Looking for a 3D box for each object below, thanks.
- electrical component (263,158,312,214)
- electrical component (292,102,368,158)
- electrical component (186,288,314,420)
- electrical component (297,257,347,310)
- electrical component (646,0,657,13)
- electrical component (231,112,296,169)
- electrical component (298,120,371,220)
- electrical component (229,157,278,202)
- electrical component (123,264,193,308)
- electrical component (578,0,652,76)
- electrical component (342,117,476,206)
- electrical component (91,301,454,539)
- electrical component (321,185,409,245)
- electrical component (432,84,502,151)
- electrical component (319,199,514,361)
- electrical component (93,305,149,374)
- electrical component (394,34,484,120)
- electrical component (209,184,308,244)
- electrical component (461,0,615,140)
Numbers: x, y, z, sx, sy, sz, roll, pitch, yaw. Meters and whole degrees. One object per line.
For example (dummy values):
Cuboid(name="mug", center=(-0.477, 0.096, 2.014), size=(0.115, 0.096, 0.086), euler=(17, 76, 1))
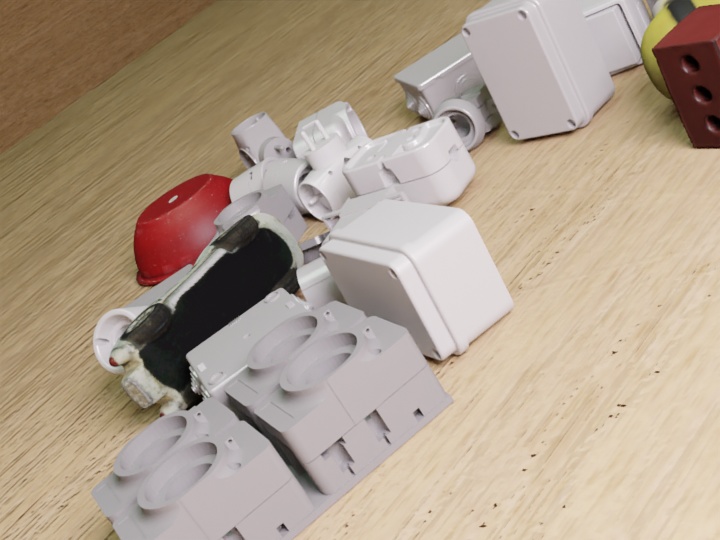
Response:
Cuboid(name="electrical component", center=(-0.056, -0.079, 1.014), size=(0.047, 0.055, 0.055), euler=(3, 40, 50))
Cuboid(name="electrical component", center=(-0.027, -0.129, 1.083), size=(0.059, 0.053, 0.095), euler=(-26, 22, 14))
Cuboid(name="electrical component", center=(-0.064, 0.062, 0.721), size=(0.100, 0.048, 0.100), euler=(-36, 22, -9))
Cuboid(name="electrical component", center=(0.000, 0.000, 0.777), size=(0.081, 0.043, 0.043), euler=(-27, 22, 11))
Cuboid(name="electrical component", center=(0.267, -0.218, 0.863), size=(0.047, 0.065, 0.076), euler=(-30, 21, 4))
Cuboid(name="electrical component", center=(-0.090, -0.120, 1.118), size=(0.044, 0.077, 0.079), euler=(-38, 22, -16))
Cuboid(name="electrical component", center=(-0.025, -0.098, 0.978), size=(0.077, 0.079, 0.043), euler=(-43, 19, -28))
Cuboid(name="electrical component", center=(-0.096, -0.078, 1.066), size=(0.047, 0.055, 0.055), euler=(-23, 22, 31))
Cuboid(name="electrical component", center=(-0.156, 0.046, 0.885), size=(0.083, 0.047, 0.076), euler=(-34, 25, -6))
Cuboid(name="electrical component", center=(0.196, -0.197, 0.918), size=(0.096, 0.061, 0.061), euler=(-18, 25, 32))
Cuboid(name="electrical component", center=(0.042, -0.077, 0.868), size=(0.095, 0.059, 0.053), euler=(-13, 28, 40))
Cuboid(name="electrical component", center=(-0.055, 0.097, 0.614), size=(0.186, 0.060, 0.105), euler=(-38, 22, -16))
Cuboid(name="electrical component", center=(0.006, -0.027, 0.832), size=(0.081, 0.042, 0.063), euler=(-15, 30, 38))
Cuboid(name="electrical component", center=(0.091, -0.131, 0.942), size=(0.066, 0.048, 0.055), euler=(-19, 17, 30))
Cuboid(name="electrical component", center=(0.032, 0.005, 0.676), size=(0.057, 0.078, 0.113), euler=(-36, 21, -19))
Cuboid(name="electrical component", center=(-0.172, 0.055, 0.830), size=(0.055, 0.055, 0.047), euler=(-22, -11, 24))
Cuboid(name="electrical component", center=(0.092, -0.189, 1.061), size=(0.100, 0.048, 0.099), euler=(-33, 21, -3))
Cuboid(name="electrical component", center=(-0.093, -0.034, 0.961), size=(0.050, 0.055, 0.089), euler=(-20, 24, 28))
Cuboid(name="electrical component", center=(0.141, -0.166, 0.856), size=(0.078, 0.113, 0.057), euler=(-4, 31, 50))
